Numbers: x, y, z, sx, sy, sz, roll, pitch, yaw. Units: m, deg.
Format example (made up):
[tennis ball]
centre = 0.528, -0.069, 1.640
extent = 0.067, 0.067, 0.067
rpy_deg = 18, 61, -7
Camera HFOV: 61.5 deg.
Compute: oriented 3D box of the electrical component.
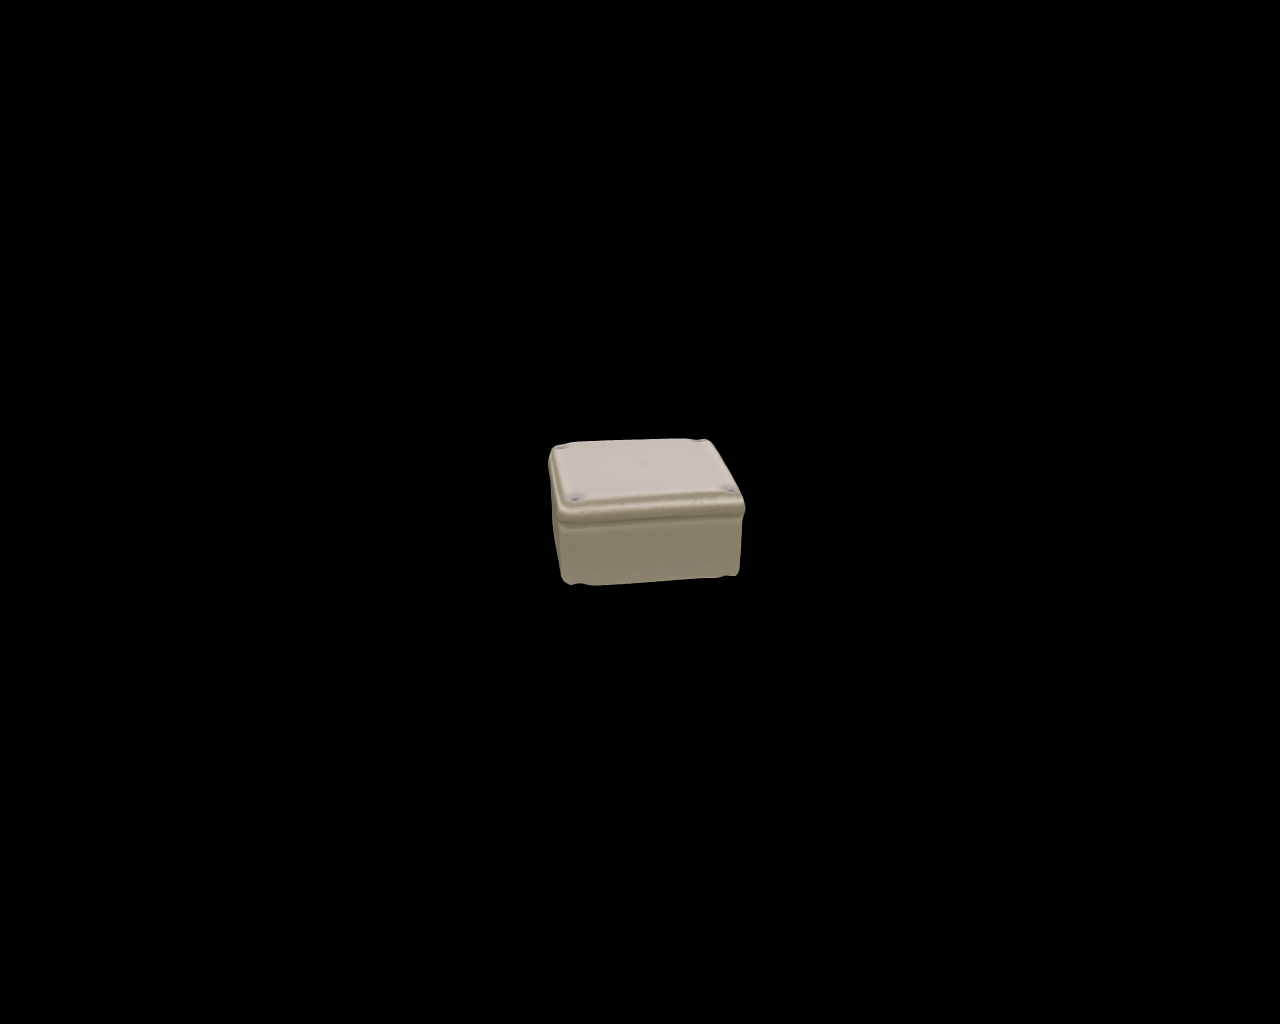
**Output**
[electrical component]
centre = 0.001, -0.003, 0.650
extent = 0.109, 0.056, 0.109
rpy_deg = -3, 22, -7
